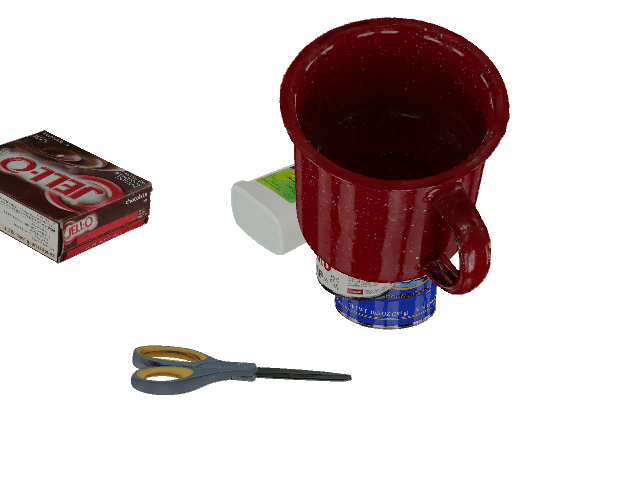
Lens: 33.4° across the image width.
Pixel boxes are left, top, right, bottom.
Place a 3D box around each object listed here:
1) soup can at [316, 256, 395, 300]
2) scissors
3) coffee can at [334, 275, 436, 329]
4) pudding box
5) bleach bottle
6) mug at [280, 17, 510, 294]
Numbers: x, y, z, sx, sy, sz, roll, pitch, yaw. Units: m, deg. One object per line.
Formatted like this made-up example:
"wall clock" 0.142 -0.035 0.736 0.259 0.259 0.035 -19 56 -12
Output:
"soup can" 0.032 -0.013 0.836 0.068 0.102 0.068 2 35 -2
"scissors" -0.080 0.123 0.955 0.202 0.016 0.096 8 17 14
"coffee can" 0.066 0.000 1.036 0.103 0.140 0.103 1 27 -1
"pudding box" -0.191 -0.033 0.754 0.114 0.039 0.089 24 30 26
"bleach bottle" 0.024 -0.071 1.258 0.250 0.068 0.103 -28 44 -29
"mug" 0.036 -0.026 0.457 0.093 0.117 0.081 -26 -30 -17
